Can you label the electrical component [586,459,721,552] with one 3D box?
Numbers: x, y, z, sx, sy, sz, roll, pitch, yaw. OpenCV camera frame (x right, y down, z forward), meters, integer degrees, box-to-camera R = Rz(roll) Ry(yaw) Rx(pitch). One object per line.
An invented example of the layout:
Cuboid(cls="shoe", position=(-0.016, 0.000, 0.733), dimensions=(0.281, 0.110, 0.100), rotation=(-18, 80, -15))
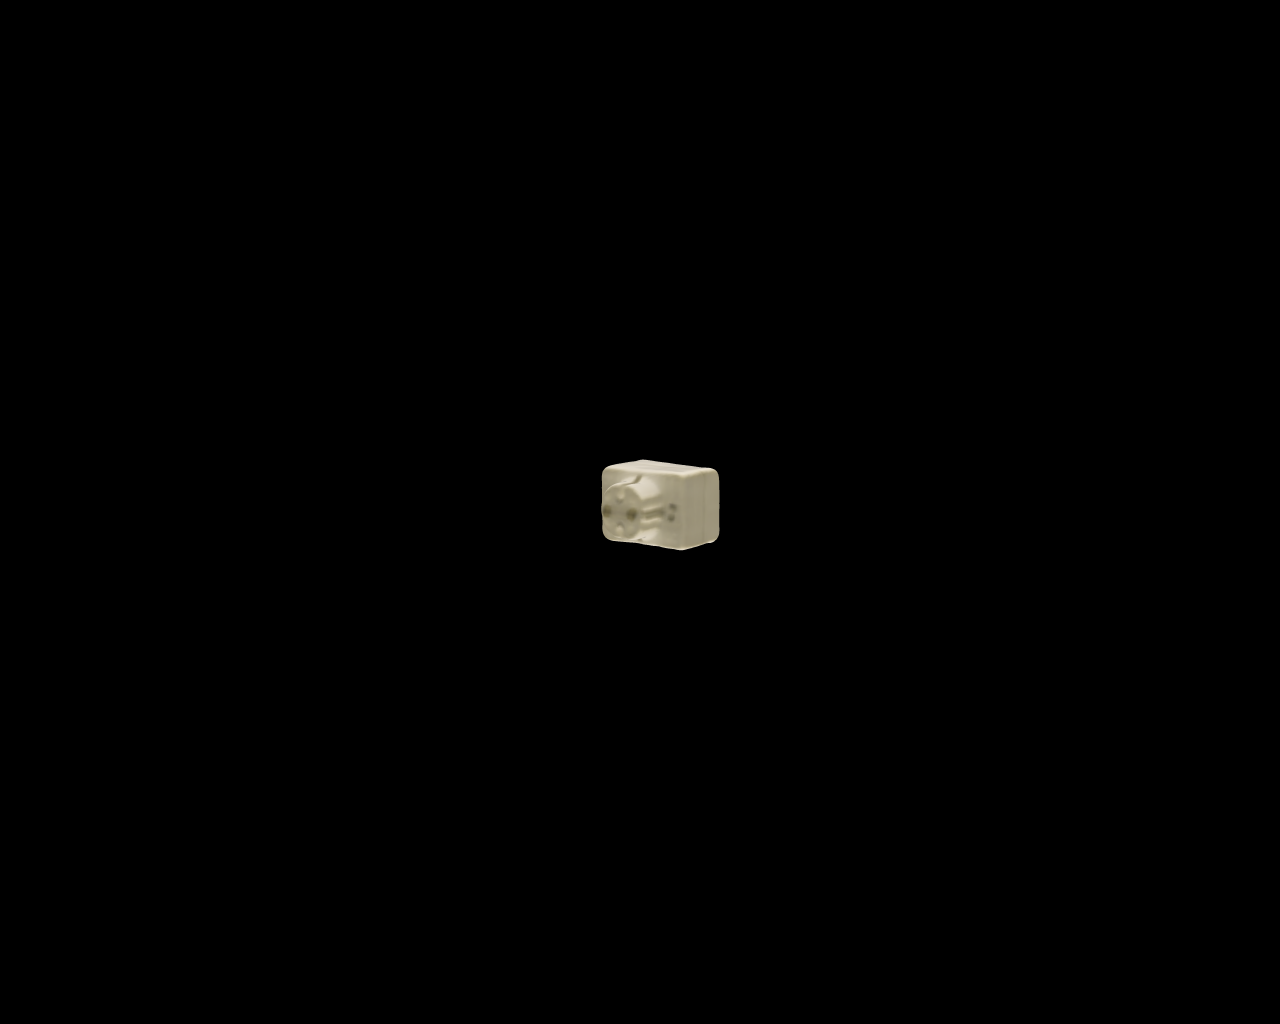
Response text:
Cuboid(cls="electrical component", position=(0.001, -0.003, 0.650), dimensions=(0.066, 0.047, 0.077), rotation=(8, 13, 39))
